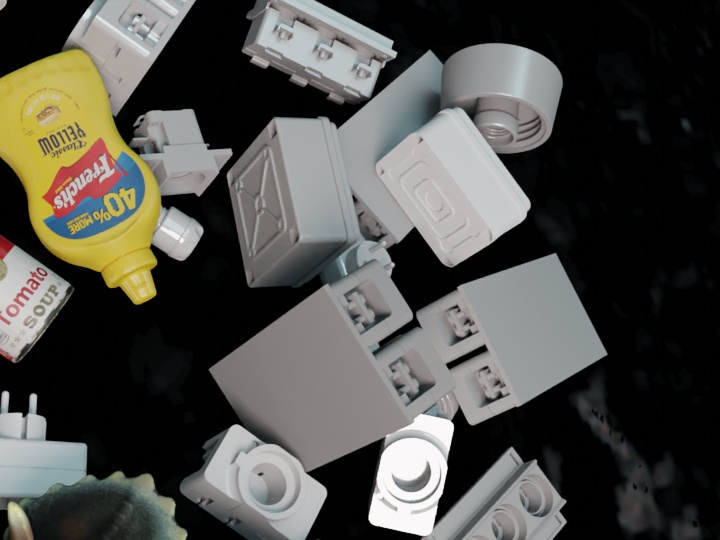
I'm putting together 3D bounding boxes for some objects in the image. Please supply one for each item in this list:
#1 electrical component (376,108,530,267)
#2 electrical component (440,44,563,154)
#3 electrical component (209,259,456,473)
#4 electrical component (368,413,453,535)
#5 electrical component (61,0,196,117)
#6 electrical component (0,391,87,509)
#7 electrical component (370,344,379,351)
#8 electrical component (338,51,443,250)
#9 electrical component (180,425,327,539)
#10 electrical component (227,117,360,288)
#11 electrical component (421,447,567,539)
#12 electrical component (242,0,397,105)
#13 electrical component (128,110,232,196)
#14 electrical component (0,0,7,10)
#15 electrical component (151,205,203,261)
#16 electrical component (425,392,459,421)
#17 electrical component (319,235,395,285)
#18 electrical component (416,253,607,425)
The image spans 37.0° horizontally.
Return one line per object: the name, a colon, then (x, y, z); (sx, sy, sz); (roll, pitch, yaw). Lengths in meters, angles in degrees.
electrical component: (0.079, -0.070, 0.904); (0.057, 0.078, 0.113); (-37, 91, -35)
electrical component: (0.122, -0.143, 0.950); (0.108, 0.108, 0.060); (21, 65, -24)
electrical component: (-0.022, 0.076, 0.781); (0.060, 0.186, 0.105); (-31, 87, -38)
electrical component: (0.039, 0.155, 0.840); (0.050, 0.055, 0.089); (12, 88, 0)
electrical component: (-0.177, -0.213, 0.876); (0.062, 0.089, 0.150); (35, 54, -15)
electrical component: (-0.229, 0.118, 0.718); (0.083, 0.047, 0.075); (9, 64, -29)
electrical component: (-0.009, 0.071, 0.878); (0.055, 0.055, 0.047); (-1, 66, -33)
electrical component: (0.034, -0.104, 0.981); (0.105, 0.060, 0.186); (48, 52, -5)
electrical component: (-0.076, 0.161, 0.791); (0.089, 0.056, 0.050); (38, 53, -13)
electrical component: (-0.057, -0.053, 0.869); (0.056, 0.109, 0.108); (-2, 70, -30)
electrical component: (0.105, 0.214, 0.879); (0.121, 0.063, 0.078); (-37, 91, -38)
electrical component: (-0.040, -0.201, 0.974); (0.121, 0.079, 0.063); (22, 80, -23)
electrical component: (-0.151, -0.095, 0.869); (0.081, 0.042, 0.063); (-8, 72, -36)
electrical component: (-0.308, -0.207, 0.796); (0.080, 0.080, 0.051); (-31, 93, -38)
electrical component: (-0.156, -0.036, 0.844); (0.061, 0.035, 0.035); (34, 55, -13)
electrical component: (0.049, 0.116, 0.900); (0.055, 0.048, 0.066); (-34, 89, -31)
electrical component: (0.000, 0.000, 0.897); (0.043, 0.079, 0.077); (-13, 78, -43)
electrical component: (0.133, 0.058, 0.941); (0.186, 0.060, 0.105); (-15, 77, -55)
